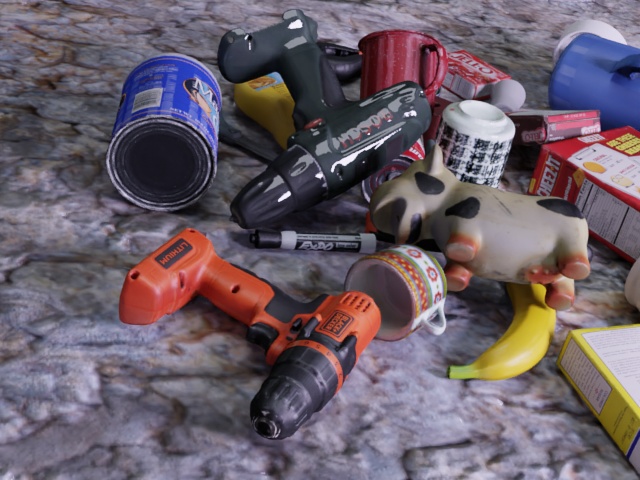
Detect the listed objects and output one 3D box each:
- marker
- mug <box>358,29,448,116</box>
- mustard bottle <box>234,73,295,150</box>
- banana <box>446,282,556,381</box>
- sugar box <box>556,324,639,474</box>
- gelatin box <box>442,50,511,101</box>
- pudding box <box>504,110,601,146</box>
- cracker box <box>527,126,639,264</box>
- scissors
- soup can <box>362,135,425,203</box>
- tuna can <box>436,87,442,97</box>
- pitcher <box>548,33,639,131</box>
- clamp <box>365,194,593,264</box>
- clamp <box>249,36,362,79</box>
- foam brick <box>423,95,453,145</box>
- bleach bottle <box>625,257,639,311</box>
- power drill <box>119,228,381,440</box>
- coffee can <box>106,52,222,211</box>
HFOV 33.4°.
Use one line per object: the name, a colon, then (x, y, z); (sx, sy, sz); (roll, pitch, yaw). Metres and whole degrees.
marker: (-0.007, 0.001, 1.003); (0.121, 0.020, 0.020); (2, 34, -17)
mug: (0.093, -0.175, 1.155); (0.093, 0.081, 0.117); (14, -16, -40)
mustard bottle: (-0.041, -0.157, 1.197); (0.096, 0.058, 0.192); (-16, 43, -34)
banana: (0.174, 0.071, 0.943); (0.070, 0.037, 0.197); (23, 33, 14)
sugar box: (0.278, 0.141, 0.866); (0.093, 0.048, 0.176); (-2, 39, -22)
gelatin box: (0.193, -0.217, 1.401); (0.073, 0.030, 0.089); (-18, 44, -40)
pudding box: (0.255, -0.131, 1.241); (0.089, 0.039, 0.114); (-8, 11, -32)
cracker box: (0.356, -0.036, 1.144); (0.163, 0.072, 0.214); (-14, 40, -39)
scissors: (-0.095, -0.124, 1.167); (0.202, 0.016, 0.096); (20, 33, 10)
soup can: (0.077, -0.081, 1.116); (0.068, 0.068, 0.102); (11, 31, -4)
tuna can: (0.104, -0.180, 1.308); (0.086, 0.034, 0.086); (9, 32, -6)
pitcher: (0.407, -0.172, 1.309); (0.243, 0.149, 0.144); (29, 36, 28)
clamp: (0.149, -0.016, 1.057); (0.210, 0.036, 0.164); (3, 19, 0)
clamp: (-0.010, -0.220, 1.325); (0.171, 0.039, 0.120); (0, 37, -21)
foam brick: (0.107, -0.143, 1.236); (0.078, 0.051, 0.052); (24, 34, 17)
bleach bottle: (0.354, 0.109, 0.929); (0.102, 0.068, 0.251); (6, 35, -10)
power drill: (-0.062, 0.070, 0.844); (0.188, 0.057, 0.184); (25, 31, 14)
coffee can: (-0.149, -0.108, 1.041); (0.102, 0.103, 0.140); (8, 33, -8)
